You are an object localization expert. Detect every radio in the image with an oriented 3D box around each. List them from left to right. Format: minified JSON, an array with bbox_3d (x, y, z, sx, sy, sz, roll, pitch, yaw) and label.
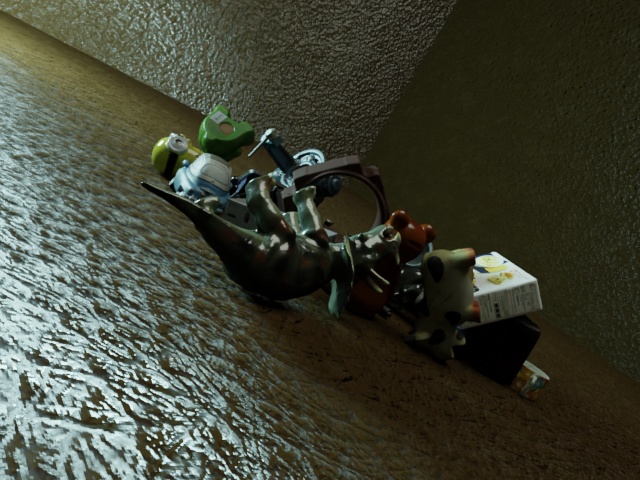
[{"bbox_3d":[0.354,0.184,1.105,0.073,0.131,0.230,28,10,-8],"label":"radio"}]

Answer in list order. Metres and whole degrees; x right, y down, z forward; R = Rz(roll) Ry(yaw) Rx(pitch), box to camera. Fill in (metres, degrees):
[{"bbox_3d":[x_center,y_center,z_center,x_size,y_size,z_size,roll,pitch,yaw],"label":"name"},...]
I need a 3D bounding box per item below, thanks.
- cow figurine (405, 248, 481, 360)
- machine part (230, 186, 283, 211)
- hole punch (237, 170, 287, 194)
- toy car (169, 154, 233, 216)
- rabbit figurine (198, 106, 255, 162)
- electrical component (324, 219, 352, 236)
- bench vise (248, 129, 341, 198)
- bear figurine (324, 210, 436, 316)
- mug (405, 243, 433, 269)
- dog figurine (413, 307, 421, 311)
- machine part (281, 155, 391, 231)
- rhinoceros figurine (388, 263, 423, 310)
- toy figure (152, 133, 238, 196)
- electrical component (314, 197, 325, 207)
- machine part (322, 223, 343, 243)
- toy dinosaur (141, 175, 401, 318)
[{"bbox_3d":[0.209,0.112,0.921,0.127,0.194,0.085,-3,7,16],"label":"cow figurine"},{"bbox_3d":[-0.119,-0.071,1.109,0.139,0.084,0.039,1,4,-36],"label":"machine part"},{"bbox_3d":[-0.139,-0.083,1.182,0.142,0.092,0.116,24,-19,-24],"label":"hole punch"},{"bbox_3d":[-0.210,-0.107,0.989,0.109,0.103,0.162,26,9,-19],"label":"toy car"},{"bbox_3d":[-0.246,-0.205,1.298,0.121,0.170,0.159,29,51,-1],"label":"rabbit figurine"},{"bbox_3d":[0.042,-0.016,1.446,0.102,0.045,0.078,33,9,17],"label":"electrical component"},{"bbox_3d":[-0.069,-0.173,1.251,0.224,0.129,0.240,26,-15,44],"label":"bench vise"},{"bbox_3d":[0.099,0.029,0.939,0.120,0.195,0.132,19,13,-38],"label":"bear figurine"},{"bbox_3d":[0.206,0.024,1.205,0.107,0.081,0.109,65,8,-66],"label":"mug"},{"bbox_3d":[0.233,0.111,1.268,0.190,0.121,0.172,5,-12,-31],"label":"dog figurine"},{"bbox_3d":[0.035,-0.054,1.062,0.201,0.201,0.087,-13,17,4],"label":"machine part"},{"bbox_3d":[0.161,0.087,1.102,0.191,0.112,0.073,22,-26,35],"label":"rhinoceros figurine"},{"bbox_3d":[-0.258,-0.145,1.107,0.180,0.089,0.082,35,1,-26],"label":"toy figure"},{"bbox_3d":[-0.031,-0.111,1.447,0.058,0.115,0.134,33,-34,9],"label":"electrical component"},{"bbox_3d":[-0.003,-0.004,1.221,0.179,0.056,0.179,30,9,-5],"label":"machine part"},{"bbox_3d":[-0.054,0.021,0.755,0.404,0.131,0.192,-1,59,-46],"label":"toy dinosaur"}]
